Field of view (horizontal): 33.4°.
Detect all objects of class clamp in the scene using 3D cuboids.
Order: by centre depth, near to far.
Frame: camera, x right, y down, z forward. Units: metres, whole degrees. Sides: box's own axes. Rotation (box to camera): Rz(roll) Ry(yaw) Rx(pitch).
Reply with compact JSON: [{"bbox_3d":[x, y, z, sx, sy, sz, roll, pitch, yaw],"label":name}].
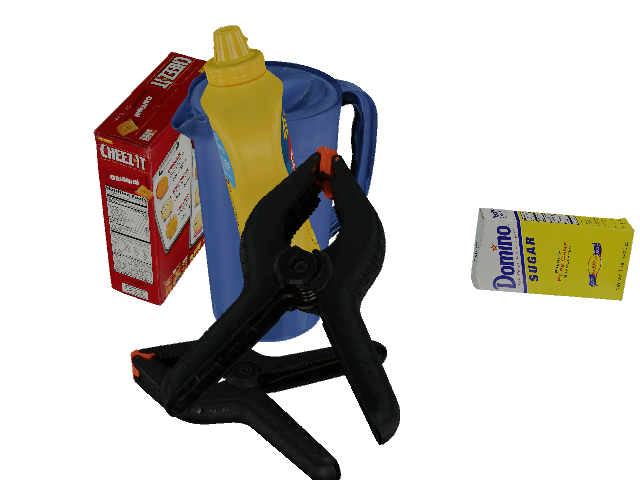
[{"bbox_3d":[0.000,0.029,0.561,0.120,0.171,0.039,16,-27,10],"label":"clamp"},{"bbox_3d":[-0.053,0.116,0.880,0.210,0.036,0.164,13,33,19],"label":"clamp"}]

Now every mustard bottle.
[{"bbox_3d":[-0.044,-0.057,0.751,0.058,0.191,0.096,-13,26,0],"label":"mustard bottle"}]

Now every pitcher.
[{"bbox_3d":[-0.039,-0.034,0.975,0.149,0.243,0.144,11,34,16],"label":"pitcher"}]

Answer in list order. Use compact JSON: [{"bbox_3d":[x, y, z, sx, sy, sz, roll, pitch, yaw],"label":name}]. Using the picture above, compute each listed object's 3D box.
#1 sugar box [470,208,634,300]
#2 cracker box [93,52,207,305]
[{"bbox_3d":[0.271,0.016,1.256,0.176,0.093,0.048,3,21,0],"label":"sugar box"},{"bbox_3d":[-0.166,-0.065,1.132,0.072,0.214,0.164,16,43,14],"label":"cracker box"}]
